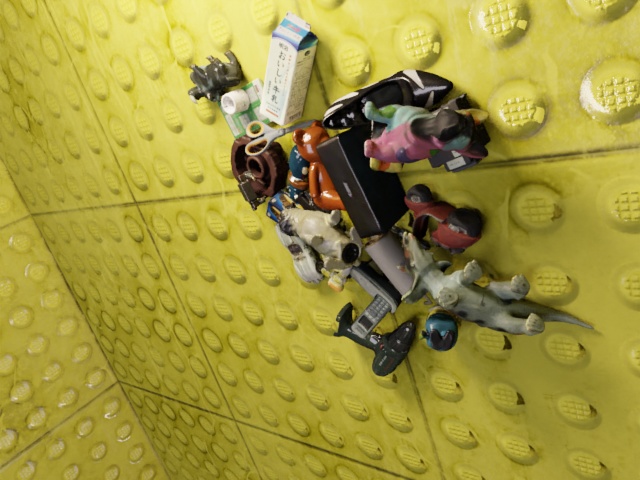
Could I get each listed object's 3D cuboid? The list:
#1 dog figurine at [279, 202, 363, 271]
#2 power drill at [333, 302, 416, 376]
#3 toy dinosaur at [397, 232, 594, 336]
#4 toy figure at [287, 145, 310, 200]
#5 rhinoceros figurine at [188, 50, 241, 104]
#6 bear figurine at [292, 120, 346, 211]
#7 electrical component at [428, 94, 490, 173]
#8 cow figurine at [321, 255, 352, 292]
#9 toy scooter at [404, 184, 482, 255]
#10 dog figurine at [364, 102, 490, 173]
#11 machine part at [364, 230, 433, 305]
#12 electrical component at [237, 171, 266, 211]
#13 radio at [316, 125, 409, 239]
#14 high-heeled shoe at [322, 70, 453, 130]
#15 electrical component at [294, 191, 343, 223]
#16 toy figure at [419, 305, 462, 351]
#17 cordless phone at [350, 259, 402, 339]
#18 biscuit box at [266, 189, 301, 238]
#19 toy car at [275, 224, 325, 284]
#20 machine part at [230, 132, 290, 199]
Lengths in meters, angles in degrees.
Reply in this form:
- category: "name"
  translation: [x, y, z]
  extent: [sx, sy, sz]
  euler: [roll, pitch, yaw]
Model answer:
- category: "dog figurine"
  translation: [-0.001, -0.008, 1.277]
  extent: [0.191, 0.121, 0.172]
  euler: [20, 146, 58]
- category: "power drill"
  translation: [0.143, 0.248, 1.427]
  extent: [0.207, 0.086, 0.231]
  euler: [25, 134, 18]
- category: "toy dinosaur"
  translation: [0.336, 0.126, 1.128]
  extent: [0.405, 0.131, 0.192]
  euler: [26, 170, -2]
- category: "toy figure"
  translation: [-0.051, -0.164, 1.333]
  extent: [0.058, 0.064, 0.154]
  euler: [5, 134, -4]
- category: "rhinoceros figurine"
  translation: [-0.271, -0.407, 1.364]
  extent: [0.190, 0.073, 0.112]
  euler: [-7, 123, 42]
- category: "bear figurine"
  translation: [0.023, -0.172, 1.222]
  extent: [0.132, 0.120, 0.195]
  euler: [3, 113, 37]
- category: "electrical component"
  translation: [0.255, -0.198, 1.036]
  extent: [0.115, 0.058, 0.134]
  euler: [-16, 105, 49]
- category: "cow figurine"
  translation: [0.057, 0.061, 1.373]
  extent: [0.068, 0.098, 0.167]
  euler: [34, 152, 21]
- category: "toy scooter"
  translation: [0.250, -0.026, 1.143]
  extent: [0.184, 0.075, 0.135]
  euler: [36, 135, 24]
- category: "dog figurine"
  translation: [0.194, -0.185, 0.981]
  extent: [0.219, 0.191, 0.108]
  euler: [4, 82, 15]
- category: "machine part"
  translation: [0.182, 0.058, 1.244]
  extent: [0.243, 0.079, 0.079]
  euler: [51, 139, -7]
- category: "electrical component"
  translation: [-0.180, -0.128, 1.405]
  extent: [0.102, 0.045, 0.078]
  euler: [62, 168, -6]
- category: "radio"
  translation: [0.099, -0.132, 1.164]
  extent: [0.073, 0.131, 0.229]
  euler: [-14, 107, 46]
- category: "high-heeled shoe"
  translation: [0.122, -0.266, 1.045]
  extent: [0.249, 0.145, 0.086]
  euler: [-3, 116, 45]
- category: "electrical component"
  translation: [0.003, -0.079, 1.332]
  extent: [0.119, 0.075, 0.047]
  euler: [47, 138, 2]
- category: "toy figure"
  translation: [0.269, 0.201, 1.205]
  extent: [0.082, 0.180, 0.089]
  euler: [30, 106, 5]
- category: "cordless phone"
  translation: [0.114, 0.148, 1.339]
  extent: [0.147, 0.089, 0.184]
  euler: [42, 122, 12]
- category: "biscuit box"
  translation: [-0.041, -0.045, 1.383]
  extent: [0.203, 0.059, 0.062]
  euler: [33, 141, 13]
- category: "toy car"
  translation: [-0.052, 0.031, 1.465]
  extent: [0.074, 0.056, 0.201]
  euler: [-16, 105, 46]
- category: "machine part"
  translation: [-0.160, -0.195, 1.412]
  extent: [0.180, 0.056, 0.179]
  euler: [24, 131, 30]
